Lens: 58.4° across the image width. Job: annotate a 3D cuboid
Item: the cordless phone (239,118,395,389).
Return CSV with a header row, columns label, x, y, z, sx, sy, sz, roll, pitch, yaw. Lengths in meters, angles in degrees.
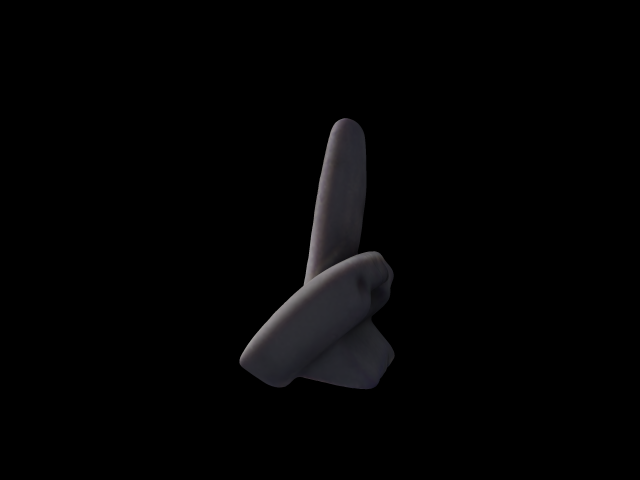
label,x,y,z,sx,sy,sz,roll,pitch,yaw
cordless phone,0.004,0.001,0.400,0.094,0.185,0.148,0,0,9
